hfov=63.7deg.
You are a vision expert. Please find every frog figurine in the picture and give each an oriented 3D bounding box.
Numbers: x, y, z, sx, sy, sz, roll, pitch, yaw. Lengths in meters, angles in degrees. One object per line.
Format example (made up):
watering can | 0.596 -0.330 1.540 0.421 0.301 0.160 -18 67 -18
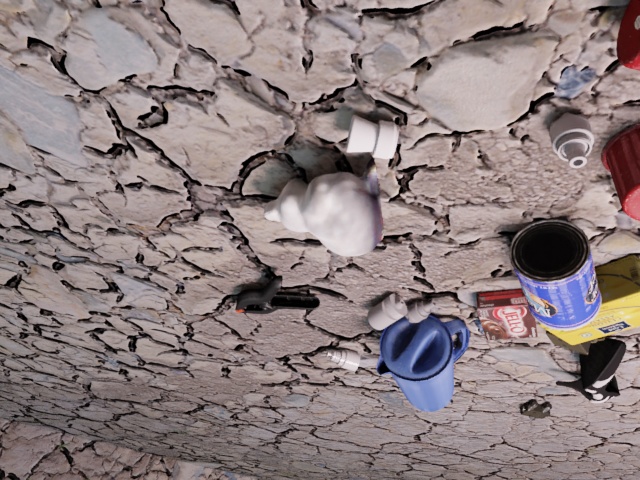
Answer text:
frog figurine | 0.002 -0.034 0.684 0.159 0.124 0.135 -8 161 4
